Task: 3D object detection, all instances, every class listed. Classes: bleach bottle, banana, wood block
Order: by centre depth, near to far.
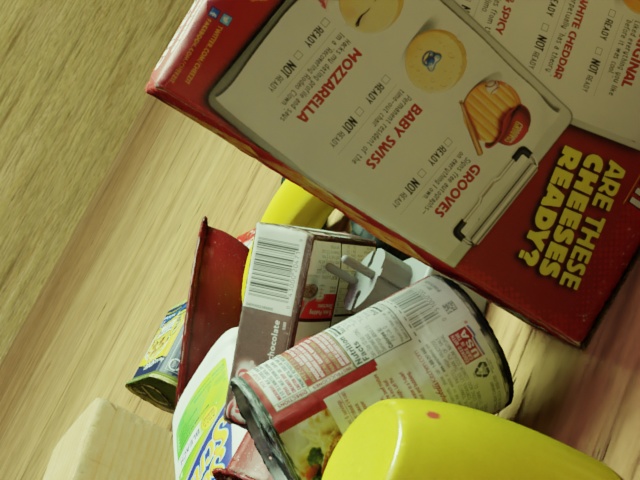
[{"bbox_3d":[-0.041,0.153,0.619,0.103,0.068,0.251,-56,19,15],"label":"bleach bottle"},{"bbox_3d":[-0.010,-0.011,0.697,0.198,0.037,0.069,120,146,-41],"label":"banana"},{"bbox_3d":[-0.174,0.235,0.808,0.090,0.090,0.206,-47,20,34],"label":"wood block"}]

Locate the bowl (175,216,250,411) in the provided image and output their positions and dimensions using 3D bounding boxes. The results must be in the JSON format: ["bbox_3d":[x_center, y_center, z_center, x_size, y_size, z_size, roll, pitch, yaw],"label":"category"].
[{"bbox_3d":[-0.072,0.065,0.803,0.162,0.055,0.162,-174,91,-86],"label":"bowl"}]

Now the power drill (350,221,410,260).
[{"bbox_3d":[0.052,-0.055,0.712,0.185,0.057,0.187,-57,19,18],"label":"power drill"}]

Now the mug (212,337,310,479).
[{"bbox_3d":[0.007,0.106,0.536,0.081,0.093,0.117,-61,-13,-21],"label":"mug"}]

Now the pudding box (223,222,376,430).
[{"bbox_3d":[-0.009,0.049,0.606,0.089,0.039,0.113,7,-84,-64],"label":"pudding box"}]

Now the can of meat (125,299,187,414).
[{"bbox_3d":[-0.117,0.100,0.929,0.102,0.057,0.084,-26,35,60],"label":"can of meat"}]

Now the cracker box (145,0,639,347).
[{"bbox_3d":[0.057,-0.078,0.464,0.164,0.213,0.072,-59,15,0],"label":"cracker box"}]

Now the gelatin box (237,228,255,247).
[{"bbox_3d":[-0.063,0.026,0.942,0.089,0.030,0.073,-20,43,64],"label":"gelatin box"}]

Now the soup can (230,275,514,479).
[{"bbox_3d":[0.022,0.066,0.454,0.102,0.068,0.069,-27,11,-14],"label":"soup can"}]

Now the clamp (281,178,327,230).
[{"bbox_3d":[-0.015,-0.020,0.850,0.165,0.036,0.210,118,164,-59],"label":"clamp"}]
